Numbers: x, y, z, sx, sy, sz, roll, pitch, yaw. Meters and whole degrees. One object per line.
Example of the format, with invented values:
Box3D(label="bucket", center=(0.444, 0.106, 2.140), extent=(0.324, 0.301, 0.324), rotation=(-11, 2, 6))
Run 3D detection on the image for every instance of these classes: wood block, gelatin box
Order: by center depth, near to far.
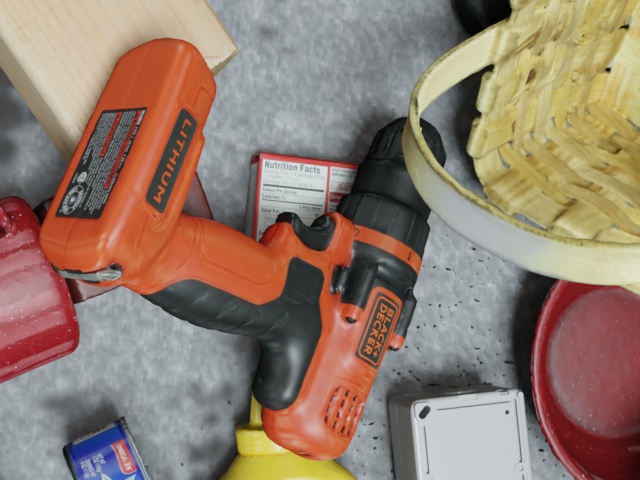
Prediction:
Box3D(label="wood block", center=(-0.138, -0.147, 0.514), extent=(0.090, 0.090, 0.206), rotation=(-35, 97, -14))
Box3D(label="gelatin box", center=(-0.004, 0.001, 0.576), extent=(0.073, 0.030, 0.089), rotation=(5, 85, -15))

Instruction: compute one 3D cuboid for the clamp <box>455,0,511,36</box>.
Box3D(label="clamp", center=(0.113, -0.177, 0.612), extent=(0.120, 0.039, 0.171), rotation=(-30, 102, -5))

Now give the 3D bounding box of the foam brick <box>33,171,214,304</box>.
Box3D(label="foam brick", center=(-0.098, -0.005, 0.533), extent=(0.078, 0.053, 0.051), rotation=(-24, 93, -24))

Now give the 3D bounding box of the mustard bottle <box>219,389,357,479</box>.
Box3D(label="mustard bottle", center=(-0.015, 0.169, 0.549), extent=(0.096, 0.058, 0.191), rotation=(-6, 89, -11))

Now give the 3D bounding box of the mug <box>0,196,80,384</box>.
Box3D(label="mug", center=(-0.164, 0.021, 0.490), extent=(0.081, 0.117, 0.093), rotation=(-22, 50, -21))

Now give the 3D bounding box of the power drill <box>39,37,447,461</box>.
Box3D(label="power drill", center=(-0.021, -0.011, 0.491), extent=(0.187, 0.057, 0.184), rotation=(35, 67, -38))

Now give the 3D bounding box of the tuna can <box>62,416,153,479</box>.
Box3D(label="tuna can", center=(-0.093, 0.131, 0.515), extent=(0.033, 0.086, 0.086), rotation=(-24, 94, -14))

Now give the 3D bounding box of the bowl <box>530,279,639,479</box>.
Box3D(label="bowl", center=(0.182, 0.072, 0.612), extent=(0.162, 0.055, 0.162), rotation=(1, 87, -16))
